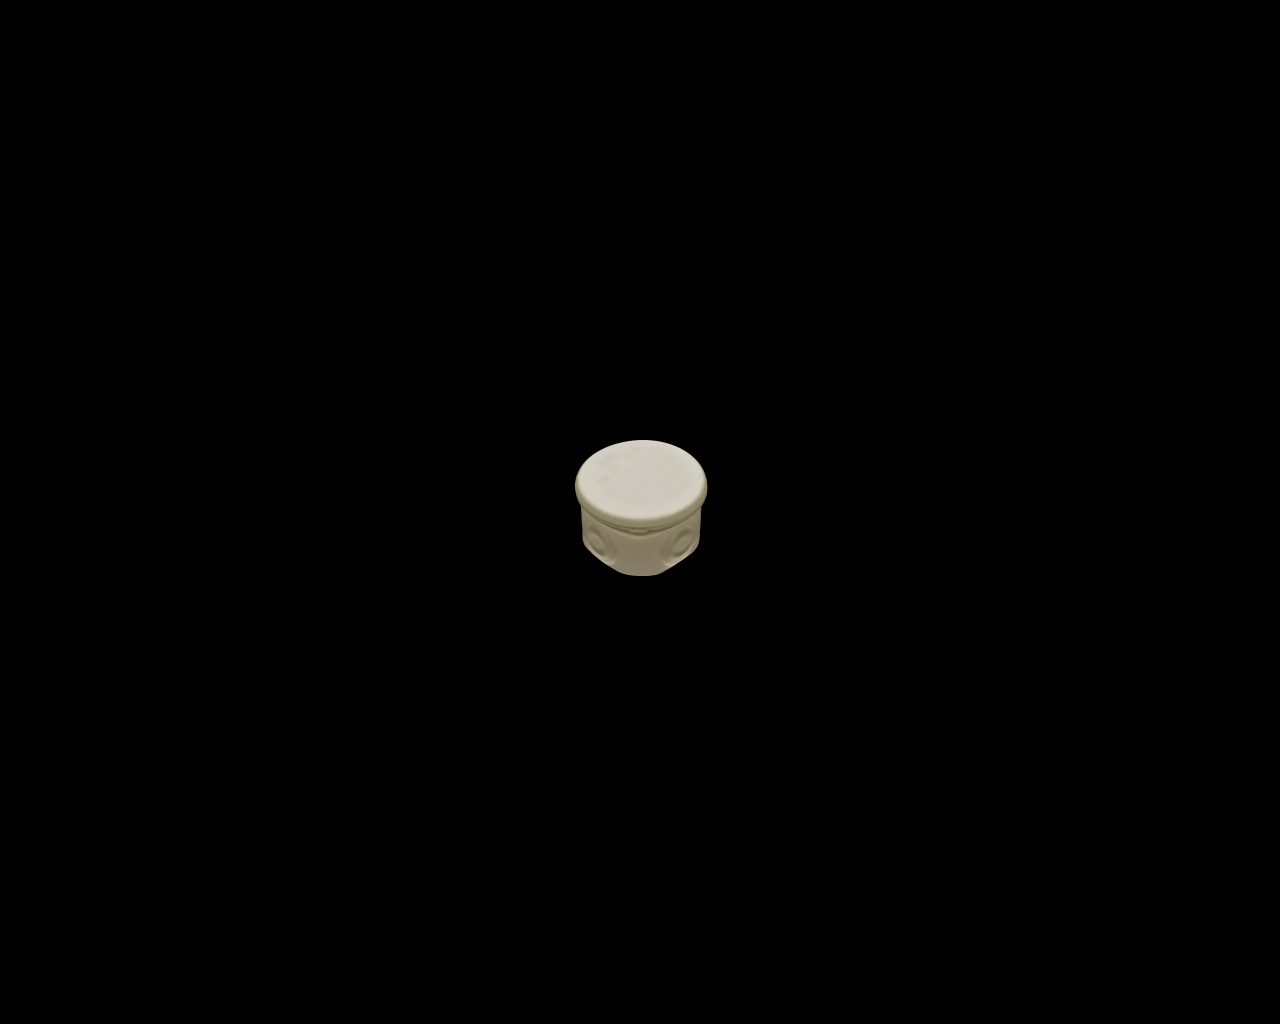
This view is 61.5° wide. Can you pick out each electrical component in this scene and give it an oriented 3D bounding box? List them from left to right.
[{"bbox_3d":[0.001,-0.003,0.650,0.080,0.050,0.080,0,40,0],"label":"electrical component"}]
